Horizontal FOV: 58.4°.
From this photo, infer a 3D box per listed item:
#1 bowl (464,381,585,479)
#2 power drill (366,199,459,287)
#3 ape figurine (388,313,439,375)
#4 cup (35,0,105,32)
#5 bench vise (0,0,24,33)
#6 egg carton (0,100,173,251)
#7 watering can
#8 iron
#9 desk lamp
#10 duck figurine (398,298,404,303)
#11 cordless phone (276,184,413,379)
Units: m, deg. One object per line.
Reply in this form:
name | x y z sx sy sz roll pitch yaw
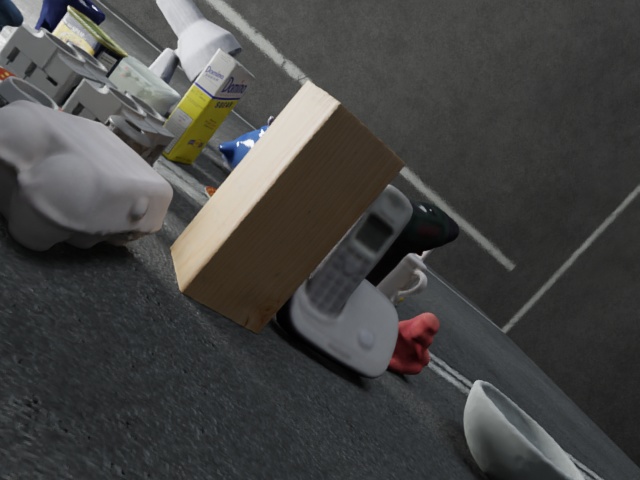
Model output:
bowl | 0.232 0.256 0.695 0.167 0.074 0.167 40 8 -7
power drill | 0.100 0.028 0.823 0.075 0.208 0.230 45 9 27
ape figurine | 0.122 0.135 0.771 0.078 0.092 0.076 41 8 5
cup | -0.411 -0.353 0.895 0.118 0.095 0.091 31 13 -51
bench vise | -0.245 -0.194 0.383 0.122 0.219 0.206 33 11 -42
egg carton | -0.177 -0.041 0.419 0.107 0.069 0.150 42 8 6
watering can | 0.145 0.030 1.067 0.172 0.194 0.101 45 9 26
iron | -0.083 -0.151 1.167 0.118 0.141 0.259 45 9 27
desk lamp | -0.289 -0.368 1.116 0.203 0.213 0.118 40 8 -9
duck figurine | 0.153 0.078 1.226 0.105 0.086 0.077 40 8 -9
cordless phone | 0.054 0.044 0.612 0.148 0.185 0.094 37 9 -27
